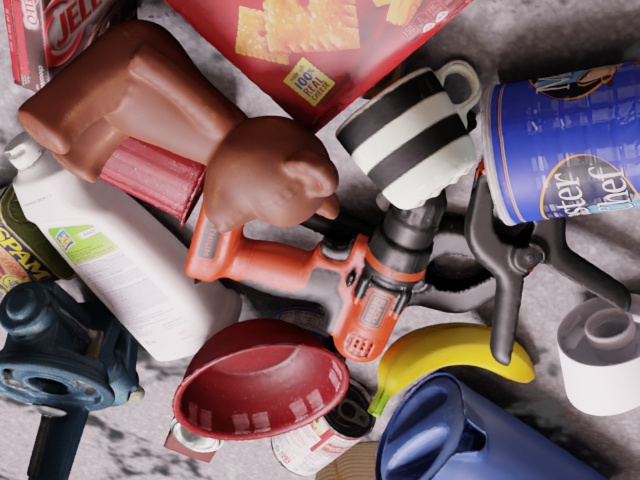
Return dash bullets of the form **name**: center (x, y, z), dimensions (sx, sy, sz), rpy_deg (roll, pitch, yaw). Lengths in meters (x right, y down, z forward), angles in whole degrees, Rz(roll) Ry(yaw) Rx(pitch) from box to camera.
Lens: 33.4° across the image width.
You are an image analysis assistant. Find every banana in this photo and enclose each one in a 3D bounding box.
- **banana**: center (0.119, 0.104, 0.940), dimensions (0.197, 0.037, 0.070), rpy_deg (-5, 113, -34)

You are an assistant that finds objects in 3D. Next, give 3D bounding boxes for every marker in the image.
- **marker**: center (0.084, -0.062, 0.842), dimensions (0.020, 0.020, 0.121), rpy_deg (29, 135, -14)

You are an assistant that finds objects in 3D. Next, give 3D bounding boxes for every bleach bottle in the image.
- **bleach bottle**: center (-0.181, 0.001, 0.953), dimensions (0.103, 0.068, 0.250), rpy_deg (-20, 123, 28)

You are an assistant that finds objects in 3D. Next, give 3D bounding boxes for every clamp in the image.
- **clamp**: center (0.079, 0.033, 0.922), dimensions (0.210, 0.036, 0.164), rpy_deg (0, 126, 13)
- **clamp**: center (0.158, 0.018, 0.851), dimensions (0.120, 0.039, 0.171), rpy_deg (-36, 102, 4)

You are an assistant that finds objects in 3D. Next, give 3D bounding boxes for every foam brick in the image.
- **foam brick**: center (-0.120, 0.181, 1.104), dimensions (0.051, 0.078, 0.053), rpy_deg (25, 136, -7)

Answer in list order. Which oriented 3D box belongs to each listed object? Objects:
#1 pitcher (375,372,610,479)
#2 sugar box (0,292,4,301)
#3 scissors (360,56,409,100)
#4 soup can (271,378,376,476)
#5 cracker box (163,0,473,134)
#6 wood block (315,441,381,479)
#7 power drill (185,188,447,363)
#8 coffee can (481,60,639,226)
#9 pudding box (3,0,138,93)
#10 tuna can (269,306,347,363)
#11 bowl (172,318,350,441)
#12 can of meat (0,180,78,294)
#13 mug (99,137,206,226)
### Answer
- **pitcher**: center (0.179, 0.241, 1.053), dimensions (0.242, 0.149, 0.145), rpy_deg (31, 110, -20)
- **sugar box**: center (-0.362, 0.022, 1.002), dimensions (0.048, 0.093, 0.176), rpy_deg (4, 135, 13)
- **scissors**: center (0.071, -0.159, 0.749), dimensions (0.202, 0.016, 0.096), rpy_deg (-18, 124, 32)
- **soup can**: center (0.002, 0.191, 1.085), dimensions (0.068, 0.068, 0.102), rpy_deg (30, 135, -14)
- **cracker box**: center (-0.023, -0.192, 0.692), dimensions (0.213, 0.072, 0.164), rpy_deg (41, 131, -16)
- **wood block**: center (0.071, 0.322, 1.181), dimensions (0.090, 0.090, 0.206), rpy_deg (-9, 131, 23)
- **power drill**: center (-0.006, 0.001, 0.865), dimensions (0.187, 0.057, 0.185), rpy_deg (22, 122, 1)
- **coffee can**: center (0.193, -0.069, 0.743), dimensions (0.140, 0.102, 0.102), rpy_deg (-7, 132, 22)
- **pudding box**: center (-0.171, -0.166, 0.742), dimensions (0.039, 0.113, 0.090), rpy_deg (22, 138, 12)
- **tuna can**: center (-0.015, 0.104, 1.028), dimensions (0.086, 0.033, 0.086), rpy_deg (9, 136, 8)
- **bowl**: center (-0.057, 0.119, 0.966), dimensions (0.162, 0.055, 0.162), rpy_deg (-9, 142, -7)
- **can of meat**: center (-0.280, 0.000, 0.984), dimensions (0.084, 0.057, 0.102), rpy_deg (-17, 127, 32)
- **mug**: center (-0.127, -0.068, 0.858), dimensions (0.081, 0.093, 0.117), rpy_deg (26, 172, -3)
